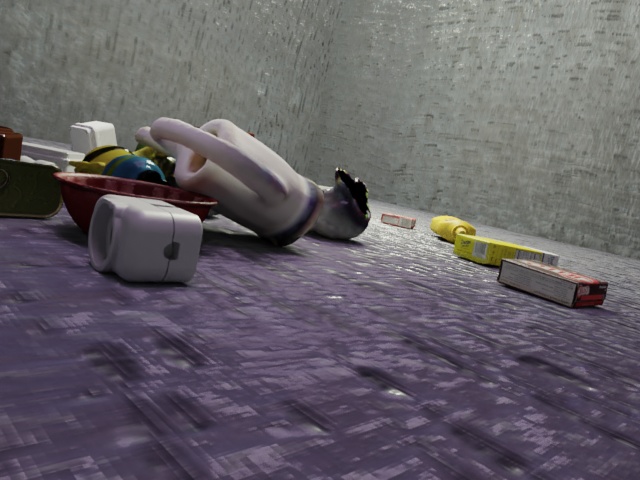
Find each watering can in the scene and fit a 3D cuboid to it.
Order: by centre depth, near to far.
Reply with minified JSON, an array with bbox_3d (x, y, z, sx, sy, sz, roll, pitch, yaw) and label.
[{"bbox_3d":[-0.130,-0.092,0.687,0.222,0.104,0.350,34,-6,-31],"label":"watering can"}]

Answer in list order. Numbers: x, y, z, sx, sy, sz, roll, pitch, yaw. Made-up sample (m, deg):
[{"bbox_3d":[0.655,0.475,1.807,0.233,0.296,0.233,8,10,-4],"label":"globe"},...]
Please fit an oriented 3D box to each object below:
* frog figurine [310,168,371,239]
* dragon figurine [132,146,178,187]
[{"bbox_3d":[0.003,-0.045,0.893,0.158,0.123,0.138,-26,-2,26],"label":"frog figurine"},{"bbox_3d":[-0.355,-0.166,1.226,0.407,0.123,0.243,20,-7,-32],"label":"dragon figurine"}]
